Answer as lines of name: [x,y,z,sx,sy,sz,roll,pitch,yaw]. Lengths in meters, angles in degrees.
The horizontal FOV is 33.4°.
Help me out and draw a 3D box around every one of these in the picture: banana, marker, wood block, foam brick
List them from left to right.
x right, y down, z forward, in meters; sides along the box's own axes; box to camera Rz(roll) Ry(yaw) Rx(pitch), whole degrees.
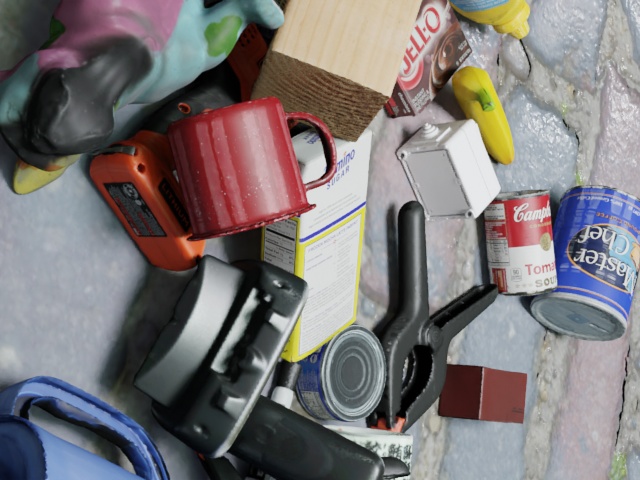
marker: [-0.038,0.153,0.872,0.020,0.020,0.121,34,64,-39]
wood block: [0.027,-0.191,0.792,0.090,0.091,0.206,21,71,-7]
banana: [0.158,-0.126,1.042,0.197,0.037,0.069,31,43,-70]
foam brick: [0.161,0.153,1.054,0.078,0.051,0.053,15,78,-44]

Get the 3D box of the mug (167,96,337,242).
mug: [-0.045,-0.053,0.733,0.117,0.093,0.081,-15,96,-8]

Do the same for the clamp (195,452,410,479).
clamp: [-0.012,0.187,0.828,0.171,0.039,0.120,37,56,-4]

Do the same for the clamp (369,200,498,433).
clamp: [0.090,0.079,0.995,0.164,0.036,0.209,49,56,-34]

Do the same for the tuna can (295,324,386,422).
tuna can: [0.019,0.114,0.922,0.085,0.034,0.086,3,85,-46]

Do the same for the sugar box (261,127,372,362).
sugar box: [-0.006,0.001,0.847,0.093,0.048,0.176,-31,131,-48]

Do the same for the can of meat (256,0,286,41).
can of meat: [-0.006,-0.198,0.871,0.084,0.058,0.102,22,60,-11]

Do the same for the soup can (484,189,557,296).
soup can: [0.205,0.002,1.096,0.068,0.069,0.102,-11,97,-46]

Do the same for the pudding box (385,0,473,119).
pudding box: [0.087,-0.182,1.003,0.113,0.039,0.090,-51,123,-34]

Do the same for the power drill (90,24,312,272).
power drill: [-0.076,-0.065,0.820,0.187,0.057,0.184,-54,125,-35]

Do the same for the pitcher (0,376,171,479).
pitcher: [-0.136,0.205,0.701,0.242,0.145,0.149,36,87,-43]

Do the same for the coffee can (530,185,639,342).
coffee can: [0.296,0.025,1.162,0.102,0.103,0.140,39,61,-37]

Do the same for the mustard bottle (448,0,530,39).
mustard bottle: [0.150,-0.265,1.030,0.191,0.096,0.058,45,57,-35]
